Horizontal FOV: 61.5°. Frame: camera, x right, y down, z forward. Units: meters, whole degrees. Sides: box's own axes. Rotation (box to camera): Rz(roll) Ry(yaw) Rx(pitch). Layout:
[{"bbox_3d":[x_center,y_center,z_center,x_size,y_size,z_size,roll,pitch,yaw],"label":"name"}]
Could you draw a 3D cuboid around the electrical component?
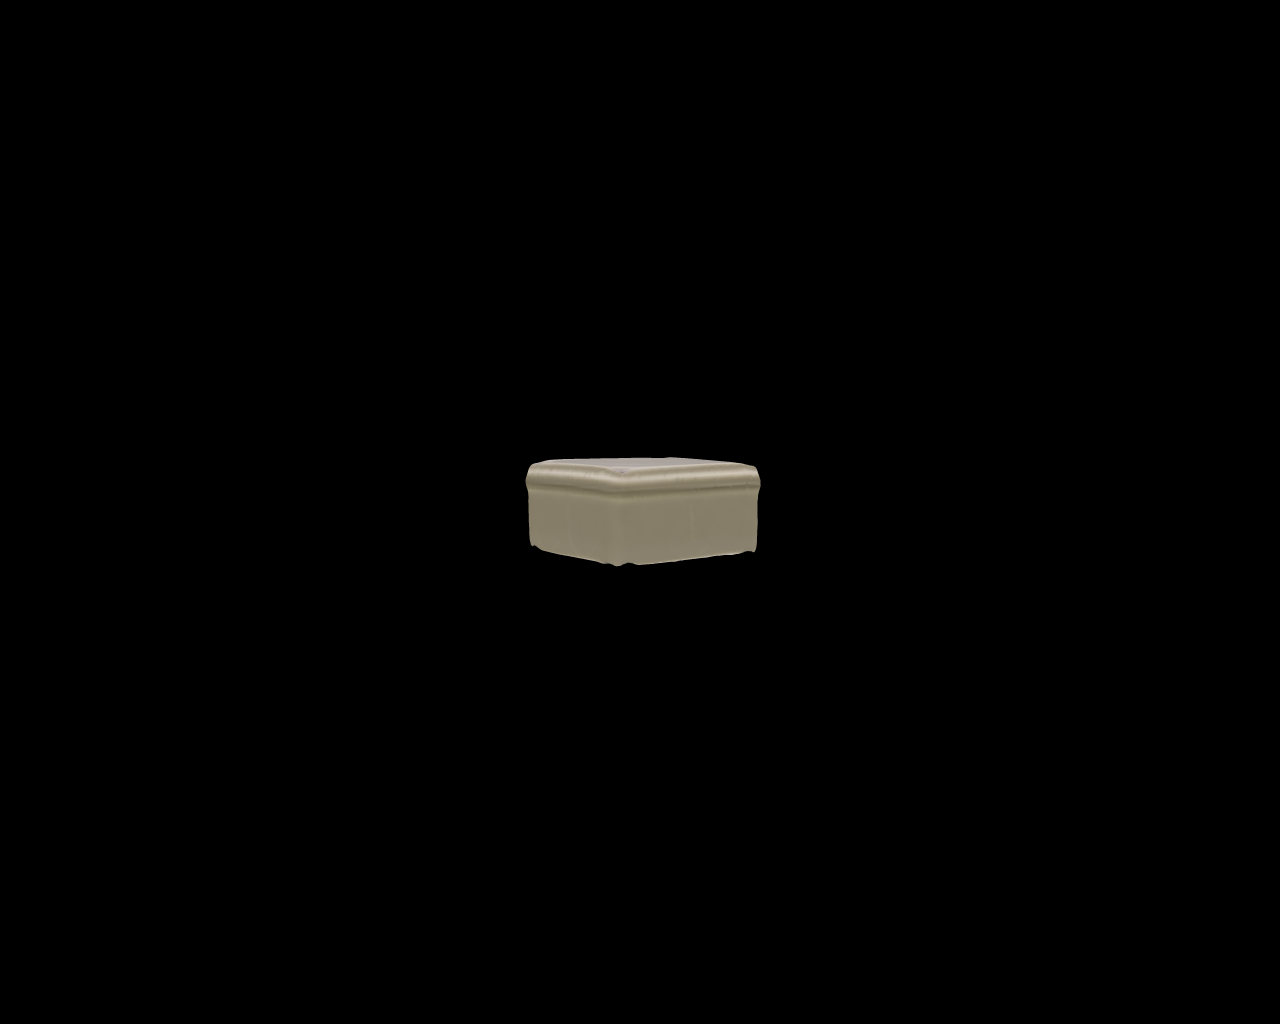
[{"bbox_3d":[0.001,-0.003,0.650,0.109,0.056,0.109,-4,7,-33],"label":"electrical component"}]
